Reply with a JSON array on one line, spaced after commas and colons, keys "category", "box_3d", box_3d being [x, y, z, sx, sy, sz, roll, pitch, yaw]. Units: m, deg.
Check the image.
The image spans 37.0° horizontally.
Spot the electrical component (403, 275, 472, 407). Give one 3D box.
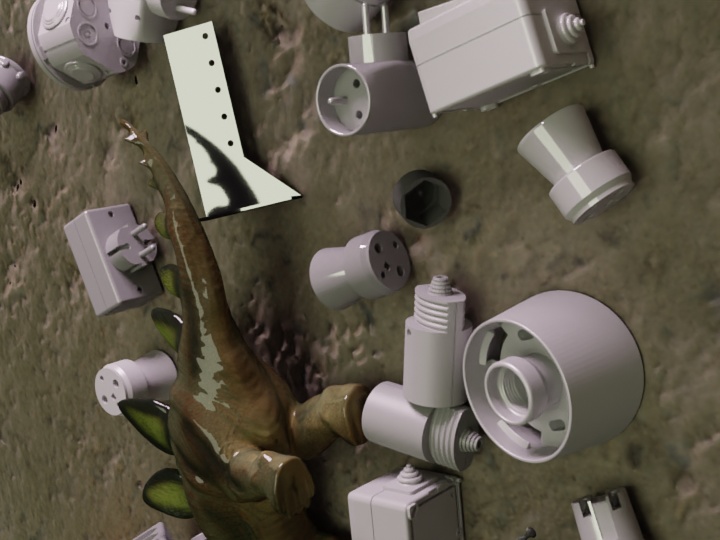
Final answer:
[{"category": "electrical component", "box_3d": [0.051, 0.043, 0.697, 0.043, 0.043, 0.081, 13, 109, 38]}]

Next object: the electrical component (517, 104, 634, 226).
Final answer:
[{"category": "electrical component", "box_3d": [0.123, -0.059, 0.610, 0.045, 0.045, 0.055, -43, 73, 38]}]

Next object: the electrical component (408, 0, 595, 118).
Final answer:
[{"category": "electrical component", "box_3d": [0.084, -0.132, 0.614, 0.096, 0.062, 0.061, -18, 89, 41]}]

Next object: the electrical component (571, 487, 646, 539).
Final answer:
[{"category": "electrical component", "box_3d": [0.150, 0.157, 0.644, 0.040, 0.040, 0.046, -24, 80, 41]}]

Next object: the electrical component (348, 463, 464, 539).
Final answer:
[{"category": "electrical component", "box_3d": [0.030, 0.177, 0.734, 0.061, 0.062, 0.096, 2, 102, 40]}]

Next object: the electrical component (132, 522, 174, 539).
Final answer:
[{"category": "electrical component", "box_3d": [-0.157, 0.254, 0.862, 0.075, 0.047, 0.083, 59, 169, -8]}]

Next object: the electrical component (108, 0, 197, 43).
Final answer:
[{"category": "electrical component", "box_3d": [-0.149, -0.209, 0.806, 0.079, 0.043, 0.077, 22, 114, 35]}]

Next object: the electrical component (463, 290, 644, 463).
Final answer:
[{"category": "electrical component", "box_3d": [0.113, 0.066, 0.652, 0.099, 0.064, 0.099, 26, 124, 46]}]

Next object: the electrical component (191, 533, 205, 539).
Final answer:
[{"category": "electrical component", "box_3d": [-0.119, 0.247, 0.891, 0.043, 0.043, 0.062, -41, 73, 39]}]

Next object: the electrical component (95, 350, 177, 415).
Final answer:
[{"category": "electrical component", "box_3d": [-0.188, 0.095, 0.905, 0.045, 0.055, 0.045, 11, 108, 38]}]

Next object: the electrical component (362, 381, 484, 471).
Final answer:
[{"category": "electrical component", "box_3d": [0.046, 0.105, 0.716, 0.081, 0.043, 0.043, 13, 109, 38]}]

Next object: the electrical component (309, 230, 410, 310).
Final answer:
[{"category": "electrical component", "box_3d": [0.000, 0.000, 0.729, 0.055, 0.045, 0.045, -19, 88, 41]}]

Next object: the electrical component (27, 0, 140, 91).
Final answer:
[{"category": "electrical component", "box_3d": [-0.215, -0.185, 0.845, 0.051, 0.080, 0.080, -10, 94, 36]}]

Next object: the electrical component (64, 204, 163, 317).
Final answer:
[{"category": "electrical component", "box_3d": [-0.194, -0.015, 0.889, 0.076, 0.047, 0.083, -27, 83, 41]}]

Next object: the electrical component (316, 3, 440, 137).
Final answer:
[{"category": "electrical component", "box_3d": [0.012, -0.125, 0.667, 0.044, 0.077, 0.079, 3, 101, 40]}]

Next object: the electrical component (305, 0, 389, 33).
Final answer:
[{"category": "electrical component", "box_3d": [-0.005, -0.185, 0.683, 0.047, 0.055, 0.055, -45, 71, 41]}]

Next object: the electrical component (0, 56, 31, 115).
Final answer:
[{"category": "electrical component", "box_3d": [-0.326, -0.156, 0.952, 0.048, 0.062, 0.048, 14, 142, 11]}]
